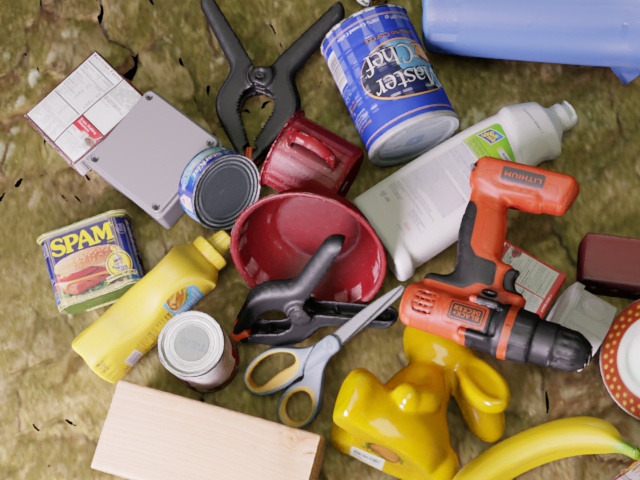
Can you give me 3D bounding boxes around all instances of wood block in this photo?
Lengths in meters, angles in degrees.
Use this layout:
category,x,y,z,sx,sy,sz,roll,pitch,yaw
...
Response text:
category,x,y,z,sx,sy,sz,roll,pitch,yaw
wood block,-0.105,0.211,1.052,0.206,0.090,0.091,14,76,9

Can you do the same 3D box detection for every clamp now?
category,x,y,z,sx,sy,sz,roll,pitch,yaw
clamp,-0.009,0.071,1.085,0.172,0.039,0.120,-30,111,30
clamp,-0.055,-0.182,1.185,0.164,0.036,0.210,-1,75,6

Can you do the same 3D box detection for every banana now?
category,x,y,z,sx,sy,sz,roll,pitch,yaw
banana,0.205,0.211,1.035,0.198,0.069,0.037,-20,106,9

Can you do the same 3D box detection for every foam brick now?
category,x,y,z,sx,sy,sz,roll,pitch,yaw
foam brick,0.302,0.027,1.081,0.078,0.053,0.051,8,75,8

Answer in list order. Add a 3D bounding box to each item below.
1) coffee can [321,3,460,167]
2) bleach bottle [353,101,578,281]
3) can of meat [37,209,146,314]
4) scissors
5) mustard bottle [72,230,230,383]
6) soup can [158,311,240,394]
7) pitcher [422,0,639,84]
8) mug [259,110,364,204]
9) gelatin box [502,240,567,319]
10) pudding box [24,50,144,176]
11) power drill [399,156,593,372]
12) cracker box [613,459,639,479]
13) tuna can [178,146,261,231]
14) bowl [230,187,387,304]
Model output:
category,x,y,z,sx,sy,sz,roll,pitch,yaw
coffee can,0.073,-0.164,1.132,0.103,0.103,0.140,-23,73,-1
bleach bottle,0.164,-0.064,1.118,0.250,0.068,0.102,-31,74,-6
can of meat,-0.240,0.025,1.137,0.102,0.057,0.084,-19,76,1
scissors,0.014,0.124,1.065,0.202,0.016,0.096,-24,86,24
mustard bottle,-0.163,0.061,1.097,0.191,0.096,0.058,-44,74,-7
soup can,-0.121,0.114,1.074,0.068,0.102,0.068,-1,74,3
pitcher,0.233,-0.260,1.127,0.243,0.145,0.149,3,72,10
mug,-0.006,-0.081,1.113,0.081,0.117,0.093,30,74,8
gelatin box,0.196,0.047,1.098,0.089,0.030,0.073,31,81,14
pudding box,-0.258,-0.143,1.195,0.113,0.039,0.090,-44,74,-9
power drill,0.187,0.022,1.020,0.184,0.057,0.187,16,73,16
cracker box,0.300,0.234,0.939,0.164,0.213,0.072,-39,76,-5
tuna can,-0.106,-0.055,1.129,0.086,0.086,0.034,-50,45,-9
bowl,-0.007,0.001,1.089,0.162,0.162,0.055,9,40,8
